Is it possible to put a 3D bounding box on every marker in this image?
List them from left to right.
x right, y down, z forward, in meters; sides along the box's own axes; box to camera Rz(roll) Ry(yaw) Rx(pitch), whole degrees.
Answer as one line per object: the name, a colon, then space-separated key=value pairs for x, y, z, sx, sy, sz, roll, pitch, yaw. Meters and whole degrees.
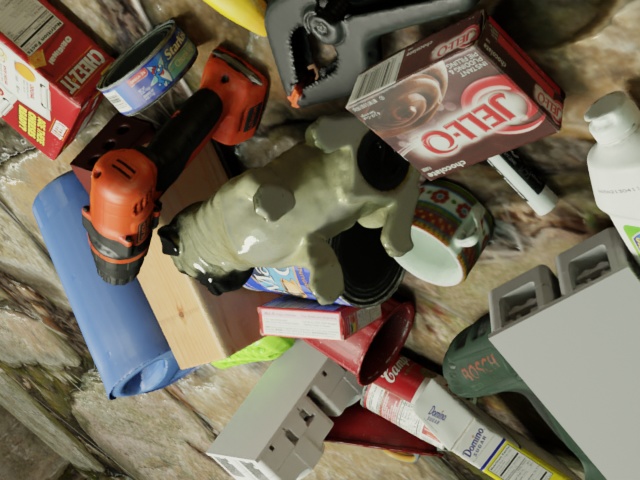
marker: x=0.124 y=-0.065 z=0.760 sx=0.121 sy=0.020 sz=0.020 roll=44 pitch=153 yaw=-13

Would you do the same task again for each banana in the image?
banana: x=-0.117 y=-0.216 z=0.802 sx=0.198 sy=0.037 sz=0.069 roll=30 pitch=171 yaw=17

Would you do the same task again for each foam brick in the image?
foam brick: x=-0.202 y=-0.080 z=1.077 sx=0.053 sy=0.078 sz=0.051 roll=20 pitch=150 yaw=32

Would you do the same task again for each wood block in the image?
wood block: x=-0.122 y=0.008 z=1.012 sx=0.091 sy=0.090 sz=0.206 roll=-21 pitch=95 yaw=52

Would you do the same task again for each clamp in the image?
clamp: x=0.019 y=-0.153 z=0.729 sx=0.164 sy=0.036 sz=0.210 roll=33 pitch=150 yaw=10

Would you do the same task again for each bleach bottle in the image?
bleach bottle: x=0.252 y=0.009 z=0.674 sx=0.250 sy=0.068 sz=0.103 roll=50 pitch=151 yaw=-19

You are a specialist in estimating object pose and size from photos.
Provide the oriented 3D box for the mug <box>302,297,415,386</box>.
mug: x=0.038 y=0.082 z=1.044 sx=0.082 sy=0.093 sz=0.117 roll=31 pitch=-170 yaw=24

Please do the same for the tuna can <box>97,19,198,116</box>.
tuna can: x=-0.143 y=-0.143 z=0.891 sx=0.033 sy=0.086 sz=0.086 roll=48 pitch=152 yaw=-24

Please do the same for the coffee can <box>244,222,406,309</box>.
coffee can: x=-0.006 y=0.001 z=0.934 sx=0.141 sy=0.102 sz=0.102 roll=7 pitch=140 yaw=46

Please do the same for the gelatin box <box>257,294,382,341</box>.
gelatin box: x=0.000 y=0.066 z=0.957 sx=0.089 sy=0.073 sz=0.030 roll=0 pitch=102 yaw=31

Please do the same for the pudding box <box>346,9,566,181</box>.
pudding box: x=0.088 y=-0.091 z=0.696 sx=0.090 sy=0.039 sz=0.114 roll=38 pitch=144 yaw=-29

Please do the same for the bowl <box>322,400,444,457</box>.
bowl: x=0.060 y=0.205 z=1.192 sx=0.162 sy=0.055 sz=0.162 roll=7 pitch=170 yaw=1

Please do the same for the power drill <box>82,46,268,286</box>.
power drill: x=-0.123 y=-0.058 z=0.888 sx=0.057 sy=0.187 sz=0.185 roll=35 pitch=152 yaw=4

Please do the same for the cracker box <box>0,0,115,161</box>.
cracker box: x=-0.308 y=-0.192 z=1.035 sx=0.213 sy=0.072 sz=0.164 roll=41 pitch=155 yaw=-8

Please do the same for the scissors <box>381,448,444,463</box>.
scissors: x=0.112 y=0.230 z=1.256 sx=0.096 sy=0.016 sz=0.202 roll=41 pitch=153 yaw=-8

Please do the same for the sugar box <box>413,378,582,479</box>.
sugar box: x=0.176 y=0.205 z=1.027 sx=0.176 sy=0.048 sz=0.093 roll=32 pitch=-176 yaw=-24

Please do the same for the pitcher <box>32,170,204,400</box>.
pitcher: x=-0.207 y=0.036 z=1.146 sx=0.243 sy=0.149 sz=0.145 roll=60 pitch=165 yaw=16

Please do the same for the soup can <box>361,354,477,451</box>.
soup can: x=0.102 y=0.166 z=1.105 sx=0.102 sy=0.068 sz=0.068 roll=26 pitch=152 yaw=22
